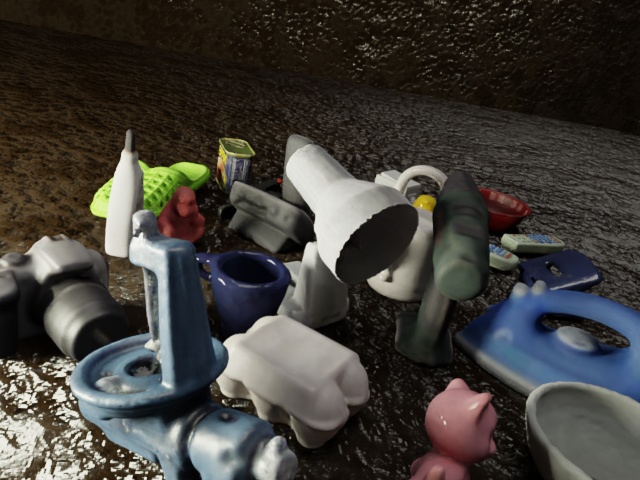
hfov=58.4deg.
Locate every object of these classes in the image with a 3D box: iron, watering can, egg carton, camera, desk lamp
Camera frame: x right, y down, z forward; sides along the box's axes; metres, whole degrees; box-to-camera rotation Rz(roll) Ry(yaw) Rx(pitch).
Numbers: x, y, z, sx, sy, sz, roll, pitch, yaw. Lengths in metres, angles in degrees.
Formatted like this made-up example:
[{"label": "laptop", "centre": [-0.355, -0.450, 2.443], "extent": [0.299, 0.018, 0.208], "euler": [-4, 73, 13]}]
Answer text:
[{"label": "iron", "centre": [0.298, 0.119, 0.684], "extent": [0.257, 0.141, 0.119], "euler": [23, 26, 22]}, {"label": "watering can", "centre": [0.141, -0.018, 0.847], "extent": [0.100, 0.194, 0.173], "euler": [18, 24, 13]}, {"label": "egg carton", "centre": [-0.028, 0.137, 0.574], "extent": [0.150, 0.069, 0.107], "euler": [24, 26, 24]}, {"label": "camera", "centre": [-0.267, 0.063, 0.582], "extent": [0.144, 0.101, 0.136], "euler": [-13, 34, -44]}, {"label": "desk lamp", "centre": [0.007, 0.003, 0.710], "extent": [0.118, 0.213, 0.202], "euler": [-9, 31, -40]}]

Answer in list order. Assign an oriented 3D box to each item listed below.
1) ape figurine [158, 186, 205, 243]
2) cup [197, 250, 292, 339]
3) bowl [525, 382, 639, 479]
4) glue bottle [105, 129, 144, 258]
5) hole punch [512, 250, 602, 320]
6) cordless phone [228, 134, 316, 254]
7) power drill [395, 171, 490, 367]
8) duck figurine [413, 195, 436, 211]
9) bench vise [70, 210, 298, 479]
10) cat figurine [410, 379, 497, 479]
[{"label": "ape figurine", "centre": [-0.204, -0.034, 0.840], "extent": [0.078, 0.092, 0.076], "euler": [-5, 29, -34]}, {"label": "cup", "centre": [-0.097, 0.068, 0.661], "extent": [0.117, 0.095, 0.092], "euler": [17, 24, 11]}, {"label": "bowl", "centre": [0.268, 0.214, 0.540], "extent": [0.167, 0.075, 0.167], "euler": [10, 24, -4]}, {"label": "glue bottle", "centre": [-0.263, -0.067, 0.784], "extent": [0.037, 0.173, 0.078], "euler": [10, 24, -6]}, {"label": "hole punch", "centre": [0.370, 0.065, 0.902], "extent": [0.101, 0.091, 0.108], "euler": [8, 24, -10]}, {"label": "cordless phone", "centre": [-0.068, -0.087, 0.910], "extent": [0.147, 0.185, 0.094], "euler": [23, 26, 24]}, {"label": "power drill", "centre": [0.154, 0.038, 0.710], "extent": [0.075, 0.208, 0.229], "euler": [13, 24, 2]}, {"label": "duck figurine", "centre": [0.186, -0.039, 1.051], "extent": [0.077, 0.086, 0.105], "euler": [16, 24, 8]}, {"label": "bench vise", "centre": [-0.096, 0.096, 0.443], "extent": [0.207, 0.220, 0.122], "euler": [17, 24, 12]}, {"label": "cat figurine", "centre": [0.111, 0.179, 0.487], "extent": [0.067, 0.118, 0.128], "euler": [23, 26, 23]}]
